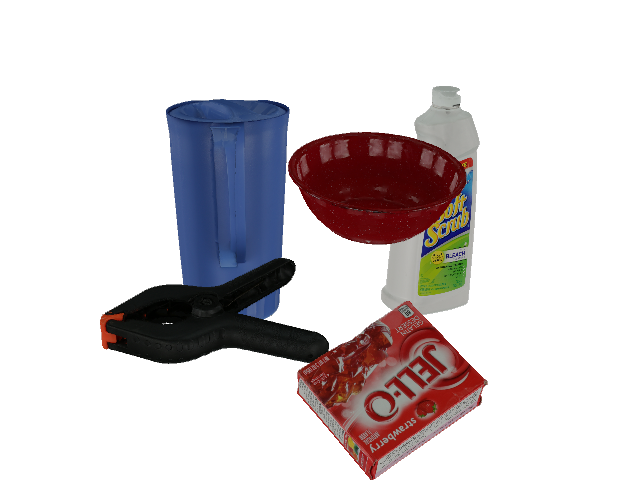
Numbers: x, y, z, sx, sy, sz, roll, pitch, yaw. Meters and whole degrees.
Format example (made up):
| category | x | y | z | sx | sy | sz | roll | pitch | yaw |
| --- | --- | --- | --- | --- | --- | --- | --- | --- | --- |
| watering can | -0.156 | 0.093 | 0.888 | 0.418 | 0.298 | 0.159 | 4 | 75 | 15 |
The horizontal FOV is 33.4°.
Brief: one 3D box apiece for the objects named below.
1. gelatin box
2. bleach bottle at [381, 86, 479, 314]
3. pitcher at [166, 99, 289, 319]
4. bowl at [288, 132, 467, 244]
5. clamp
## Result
| category | x | y | z | sx | sy | sz | roll | pitch | yaw |
| --- | --- | --- | --- | --- | --- | --- | --- | --- | --- |
| gelatin box | 0.042 | 0.087 | 0.633 | 0.089 | 0.073 | 0.030 | -30 | -31 | -22 |
| bleach bottle | 0.125 | -0.046 | 1.192 | 0.102 | 0.251 | 0.068 | -9 | 22 | -26 |
| pitcher | -0.100 | -0.030 | 1.177 | 0.145 | 0.243 | 0.148 | 15 | 23 | 39 |
| bowl | 0.050 | -0.042 | 0.972 | 0.162 | 0.055 | 0.162 | 2 | 29 | -1 |
| clamp | -0.084 | 0.054 | 0.835 | 0.171 | 0.039 | 0.120 | 1 | 28 | -8 |
